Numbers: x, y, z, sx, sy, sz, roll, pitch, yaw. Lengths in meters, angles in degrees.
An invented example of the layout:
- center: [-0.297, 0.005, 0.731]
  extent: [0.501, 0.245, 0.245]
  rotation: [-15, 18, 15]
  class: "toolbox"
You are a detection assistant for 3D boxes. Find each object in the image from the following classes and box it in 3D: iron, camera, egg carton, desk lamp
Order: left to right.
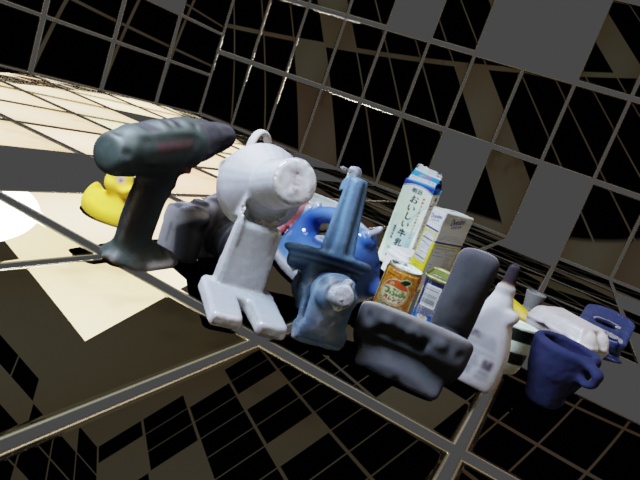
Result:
- center: [-0.147, -0.009, 0.871]
  extent: [0.136, 0.101, 0.144]
  rotation: [28, 14, 33]
  class: "camera"
- center: [-0.075, -0.014, 0.737]
  extent: [0.118, 0.213, 0.202]
  rotation: [15, 13, -23]
  class: "desk lamp"
- center: [0.009, 0.003, 0.969]
  extent: [0.119, 0.141, 0.257]
  rotation: [10, 16, -40]
  class: "iron"
- center: [0.480, 0.182, 1.114]
  extent: [0.108, 0.069, 0.149]
  rotation: [10, 16, -40]
  class: "egg carton"

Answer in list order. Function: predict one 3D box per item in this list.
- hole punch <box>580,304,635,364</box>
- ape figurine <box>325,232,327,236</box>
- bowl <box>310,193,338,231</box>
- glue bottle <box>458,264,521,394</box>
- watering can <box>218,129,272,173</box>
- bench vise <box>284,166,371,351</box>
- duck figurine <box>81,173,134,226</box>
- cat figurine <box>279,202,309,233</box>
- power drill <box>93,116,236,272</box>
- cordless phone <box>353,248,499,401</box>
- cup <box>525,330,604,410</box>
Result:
- center: [0.592, 0.193, 1.197]
  extent: [0.108, 0.091, 0.101]
  rotation: [26, 13, 27]
  class: "hole punch"
- center: [0.051, -0.020, 1.264]
  extent: [0.078, 0.092, 0.076]
  rotation: [15, 13, -24]
  class: "ape figurine"
- center: [-0.014, -0.068, 1.411]
  extent: [0.167, 0.075, 0.167]
  rotation: [19, 12, -4]
  class: "bowl"
- center: [0.229, 0.113, 0.765]
  extent: [0.078, 0.173, 0.037]
  rotation: [26, 13, 27]
  class: "glue bottle"
- center: [-0.143, -0.144, 1.253]
  extent: [0.173, 0.194, 0.101]
  rotation: [20, 12, -1]
  class: "watering can"
- center: [0.031, 0.020, 0.742]
  extent: [0.122, 0.220, 0.206]
  rotation: [13, 14, -29]
  class: "bench vise"
- center: [-0.328, -0.076, 0.912]
  extent: [0.104, 0.086, 0.078]
  rotation: [26, 13, 27]
  class: "duck figurine"
- center: [-0.045, -0.064, 1.241]
  extent: [0.067, 0.118, 0.128]
  rotation: [29, 15, 37]
  class: "cat figurine"
- center: [-0.212, -0.069, 0.770]
  extent: [0.075, 0.208, 0.230]
  rotation: [25, 13, 21]
  class: "power drill"
- center: [0.128, 0.083, 0.703]
  extent: [0.147, 0.185, 0.094]
  rotation: [21, 12, 6]
  class: "cordless phone"
- center: [0.327, 0.188, 0.776]
  extent: [0.092, 0.095, 0.117]
  rotation: [16, 13, -18]
  class: "cup"
